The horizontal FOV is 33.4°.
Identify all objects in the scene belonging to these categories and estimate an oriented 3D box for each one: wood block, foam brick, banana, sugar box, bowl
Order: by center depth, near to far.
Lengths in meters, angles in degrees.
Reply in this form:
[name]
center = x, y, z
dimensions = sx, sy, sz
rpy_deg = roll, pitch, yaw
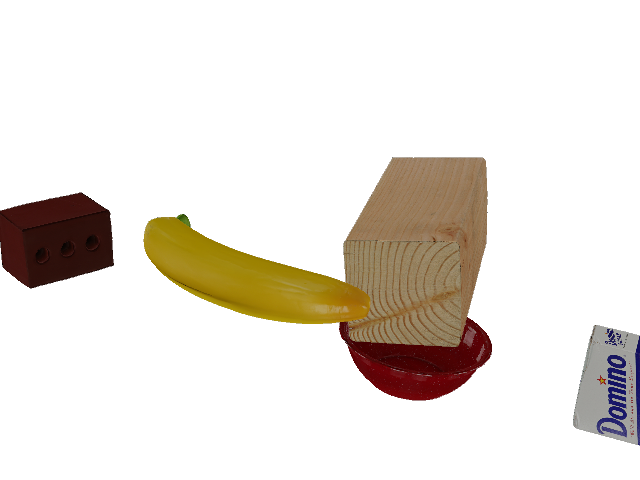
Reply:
[banana]
center = -0.058, 0.016, 0.696
dimensions = 0.069, 0.037, 0.198
rpy_deg = -26, 36, -37
[foam brick]
center = -0.218, -0.001, 0.880
dimensions = 0.078, 0.053, 0.051
rpy_deg = -17, 31, -33
[wood block]
center = 0.087, 0.002, 0.909
dimensions = 0.091, 0.090, 0.206
rpy_deg = 2, 23, 14
[sugar box]
center = 0.319, 0.142, 0.942
dimensions = 0.176, 0.093, 0.048
rpy_deg = 11, 23, 15
[bowl]
center = 0.097, 0.122, 1.128
dimensions = 0.162, 0.055, 0.162
rpy_deg = 5, 24, -3
